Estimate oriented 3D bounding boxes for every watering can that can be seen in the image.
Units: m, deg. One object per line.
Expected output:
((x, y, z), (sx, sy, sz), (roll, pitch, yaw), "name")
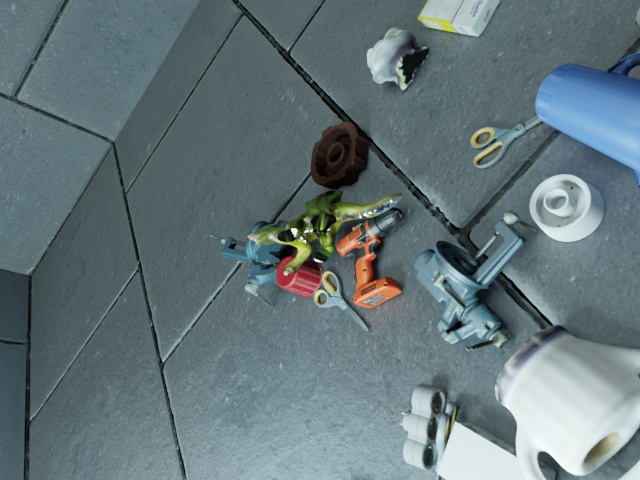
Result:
((0.395, 0.202, 0.722), (0.348, 0.102, 0.228), (-46, 40, 0), "watering can")

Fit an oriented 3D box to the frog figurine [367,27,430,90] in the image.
((0.166, -0.455, 1.266), (0.162, 0.123, 0.135), (39, 122, 37), "frog figurine")

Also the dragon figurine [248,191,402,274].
((0.004, -0.062, 1.223), (0.408, 0.120, 0.248), (-24, 28, 16), "dragon figurine")
